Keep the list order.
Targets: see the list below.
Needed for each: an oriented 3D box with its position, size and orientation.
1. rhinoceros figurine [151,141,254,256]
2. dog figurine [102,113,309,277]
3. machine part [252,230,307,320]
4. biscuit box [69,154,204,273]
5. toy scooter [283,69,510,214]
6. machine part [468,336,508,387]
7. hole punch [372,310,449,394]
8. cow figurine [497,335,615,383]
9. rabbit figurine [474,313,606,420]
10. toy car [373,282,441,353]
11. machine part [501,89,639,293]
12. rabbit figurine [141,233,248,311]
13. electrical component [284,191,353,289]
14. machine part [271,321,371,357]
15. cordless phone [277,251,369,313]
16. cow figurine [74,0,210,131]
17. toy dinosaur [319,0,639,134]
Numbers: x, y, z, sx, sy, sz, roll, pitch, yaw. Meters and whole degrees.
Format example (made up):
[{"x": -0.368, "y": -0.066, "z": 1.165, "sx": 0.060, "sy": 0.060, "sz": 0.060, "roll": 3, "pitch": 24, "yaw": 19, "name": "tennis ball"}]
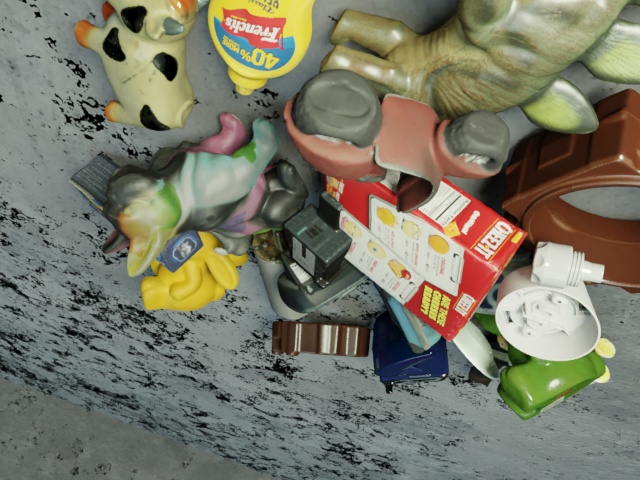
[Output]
[{"x": -0.155, "y": -0.048, "z": 0.739, "sx": 0.112, "sy": 0.073, "sz": 0.190, "roll": -10, "pitch": 135, "yaw": 36, "name": "rhinoceros figurine"}, {"x": -0.134, "y": -0.035, "z": 0.611, "sx": 0.109, "sy": 0.219, "sz": 0.191, "roll": 29, "pitch": 157, "yaw": 42, "name": "dog figurine"}, {"x": -0.052, "y": 0.050, "z": 0.827, "sx": 0.079, "sy": 0.079, "sz": 0.243, "roll": 10, "pitch": 146, "yaw": 13, "name": "machine part"}, {"x": -0.254, "y": -0.039, "z": 0.743, "sx": 0.203, "sy": 0.063, "sz": 0.059, "roll": 34, "pitch": 156, "yaw": 24, "name": "biscuit box"}, {"x": 0.057, "y": -0.073, "z": 0.465, "sx": 0.184, "sy": 0.075, "sz": 0.135, "roll": 12, "pitch": 160, "yaw": -2, "name": "toy scooter"}, {"x": 0.290, "y": 0.204, "z": 0.910, "sx": 0.084, "sy": 0.039, "sz": 0.138, "roll": 10, "pitch": 144, "yaw": 9, "name": "machine part"}, {"x": 0.136, "y": 0.159, "z": 0.846, "sx": 0.116, "sy": 0.142, "sz": 0.092, "roll": -11, "pitch": 139, "yaw": 16, "name": "hole punch"}, {"x": 0.342, "y": 0.169, "z": 0.815, "sx": 0.167, "sy": 0.068, "sz": 0.098, "roll": 18, "pitch": 156, "yaw": 4, "name": "cow figurine"}, {"x": 0.282, "y": 0.127, "z": 0.720, "sx": 0.159, "sy": 0.170, "sz": 0.121, "roll": -34, "pitch": 148, "yaw": 8, "name": "rabbit figurine"}, {"x": 0.140, "y": 0.077, "z": 0.738, "sx": 0.103, "sy": 0.162, "sz": 0.109, "roll": -27, "pitch": 97, "yaw": 2, "name": "toy car"}, {"x": 0.294, "y": -0.032, "z": 0.508, "sx": 0.201, "sy": 0.087, "sz": 0.201, "roll": 29, "pitch": 155, "yaw": -17, "name": "machine part"}, {"x": -0.201, "y": 0.033, "z": 0.848, "sx": 0.162, "sy": 0.122, "sz": 0.173, "roll": 15, "pitch": 127, "yaw": 1, "name": "rabbit figurine"}, {"x": -0.001, "y": -0.002, "z": 0.631, "sx": 0.075, "sy": 0.048, "sz": 0.119, "roll": 42, "pitch": 156, "yaw": 16, "name": "electrical component"}, {"x": 0.003, "y": 0.174, "z": 0.933, "sx": 0.179, "sy": 0.056, "sz": 0.179, "roll": 3, "pitch": 169, "yaw": 1, "name": "machine part"}, {"x": 0.009, "y": 0.062, "z": 0.769, "sx": 0.089, "sy": 0.146, "sz": 0.184, "roll": 53, "pitch": 162, "yaw": 18, "name": "cordless phone"}, {"x": -0.170, "y": -0.192, "z": 0.539, "sx": 0.127, "sy": 0.085, "sz": 0.194, "roll": 19, "pitch": 144, "yaw": 11, "name": "cow figurine"}, {"x": 0.154, "y": -0.166, "z": 0.408, "sx": 0.198, "sy": 0.105, "sz": 0.471, "roll": 28, "pitch": 155, "yaw": -26, "name": "toy dinosaur"}]
